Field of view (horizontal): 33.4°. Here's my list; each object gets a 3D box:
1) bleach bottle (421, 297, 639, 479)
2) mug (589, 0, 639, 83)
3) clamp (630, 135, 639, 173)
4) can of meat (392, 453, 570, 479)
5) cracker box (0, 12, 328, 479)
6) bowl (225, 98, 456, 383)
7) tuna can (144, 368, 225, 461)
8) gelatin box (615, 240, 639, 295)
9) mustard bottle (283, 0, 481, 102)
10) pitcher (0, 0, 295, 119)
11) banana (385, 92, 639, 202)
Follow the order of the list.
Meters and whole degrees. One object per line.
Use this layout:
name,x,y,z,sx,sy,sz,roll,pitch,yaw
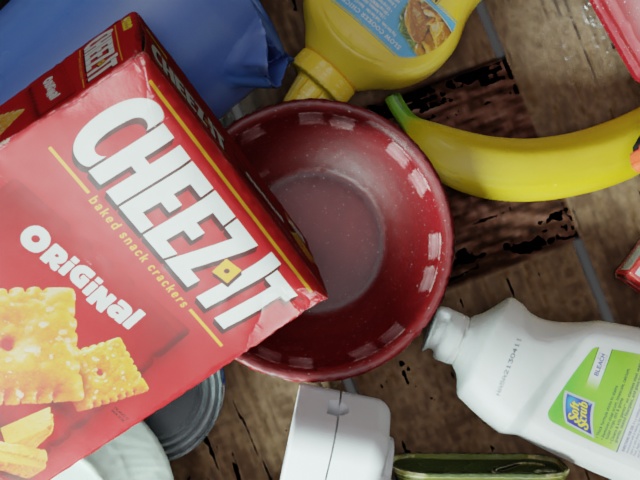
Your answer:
bleach bottle,0.184,0.090,0.621,0.251,0.068,0.102,22,80,3
mug,0.210,-0.149,0.624,0.117,0.093,0.081,-33,94,-37
clamp,0.254,-0.082,0.623,0.171,0.039,0.120,-10,77,-20
can of meat,0.092,0.171,0.622,0.102,0.057,0.084,0,90,-1
cracker box,-0.128,0.019,0.531,0.214,0.072,0.164,-33,121,6
bowl,-0.004,0.001,0.627,0.162,0.055,0.162,0,88,0
tuna can,-0.099,0.088,0.636,0.086,0.034,0.086,0,88,0
gelatin box,0.234,0.008,0.641,0.073,0.030,0.089,36,88,0
mustard bottle,0.047,-0.147,0.631,0.096,0.058,0.191,41,88,0
pitcher,-0.149,-0.083,0.602,0.243,0.149,0.145,-41,109,2
banana,0.139,-0.058,0.639,0.198,0.037,0.069,-1,89,0
